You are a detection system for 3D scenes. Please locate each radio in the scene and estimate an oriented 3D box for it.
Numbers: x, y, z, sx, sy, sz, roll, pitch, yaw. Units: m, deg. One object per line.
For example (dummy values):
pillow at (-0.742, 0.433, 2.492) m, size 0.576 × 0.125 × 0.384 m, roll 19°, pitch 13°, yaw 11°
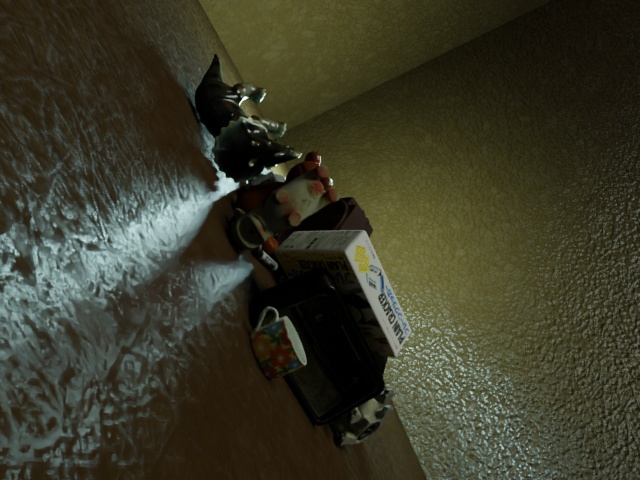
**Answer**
radio at (0.001, 0.163, 0.825) m, size 0.229 × 0.131 × 0.073 m, roll 63°, pitch 2°, yaw -25°

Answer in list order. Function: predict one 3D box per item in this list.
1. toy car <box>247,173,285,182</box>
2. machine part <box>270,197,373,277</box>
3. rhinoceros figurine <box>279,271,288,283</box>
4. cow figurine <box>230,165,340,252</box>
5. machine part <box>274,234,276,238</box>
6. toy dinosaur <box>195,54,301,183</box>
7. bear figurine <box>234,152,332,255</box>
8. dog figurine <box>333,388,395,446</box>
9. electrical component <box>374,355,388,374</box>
toy car at (-0.117, -0.117, 1.395) m, size 0.109 × 0.103 × 0.161 m, roll -113°, pitch 178°, yaw -53°
machine part at (-0.002, -0.004, 1.189) m, size 0.201 × 0.201 × 0.087 m, roll -4°, pitch -52°, yaw 45°
rhinoceros figurine at (-0.032, 0.102, 1.030) m, size 0.190 × 0.112 × 0.073 m, roll 95°, pitch 1°, yaw -71°
cow figurine at (-0.073, -0.049, 0.924) m, size 0.085 × 0.195 × 0.127 m, roll 58°, pitch -31°, yaw -8°
machine part at (-0.062, 0.016, 1.339) m, size 0.139 × 0.084 × 0.039 m, roll 47°, pitch -28°, yaw 30°
toy dinosaur at (-0.193, -0.265, 1.135) m, size 0.405 × 0.131 × 0.192 m, roll 51°, pitch 28°, yaw 21°
bear figurine at (-0.065, -0.077, 1.061) m, size 0.120 × 0.196 × 0.131 m, roll 63°, pitch 0°, yaw 34°
dog figurine at (0.035, 0.271, 1.008) m, size 0.191 × 0.121 × 0.172 m, roll 46°, pitch -43°, yaw 36°
electrical component at (0.109, 0.319, 1.385) m, size 0.058 × 0.115 × 0.134 m, roll -87°, pitch -165°, yaw -81°
